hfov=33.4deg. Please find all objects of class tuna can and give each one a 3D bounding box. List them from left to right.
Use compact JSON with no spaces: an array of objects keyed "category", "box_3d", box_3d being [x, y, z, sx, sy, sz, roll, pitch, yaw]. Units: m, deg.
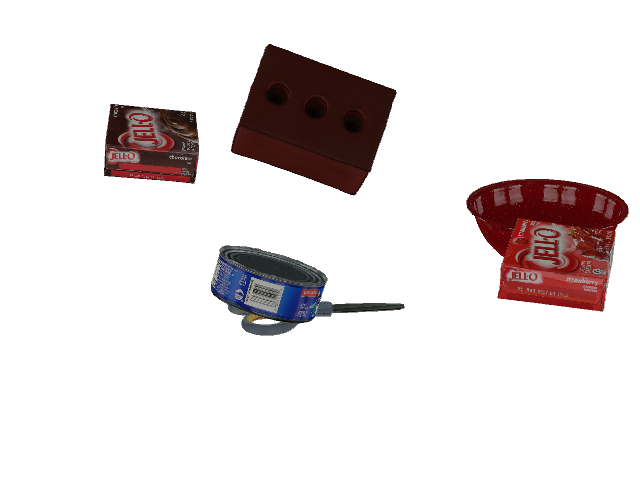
[{"category":"tuna can","box_3d":[-0.040,0.033,0.818,0.086,0.034,0.086,16,10,-3]}]

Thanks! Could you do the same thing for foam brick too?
[{"category":"foam brick","box_3d":[-0.005,-0.067,0.601,0.078,0.053,0.051,19,-14,-2]}]

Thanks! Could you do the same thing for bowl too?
[{"category":"bowl","box_3d":[0.230,-0.013,1.093,0.162,0.055,0.162,-1,22,0]}]

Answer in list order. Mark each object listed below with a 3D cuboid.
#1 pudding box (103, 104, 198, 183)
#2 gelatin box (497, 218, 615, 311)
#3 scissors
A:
[{"category":"pudding box","box_3d":[-0.170,-0.098,1.071,0.090,0.039,0.113,5,25,-11]},{"category":"gelatin box","box_3d":[0.171,0.016,0.767,0.073,0.030,0.089,8,25,16]},{"category":"scissors","box_3d":[-0.004,0.084,1.191,0.201,0.016,0.096,5,22,0]}]
